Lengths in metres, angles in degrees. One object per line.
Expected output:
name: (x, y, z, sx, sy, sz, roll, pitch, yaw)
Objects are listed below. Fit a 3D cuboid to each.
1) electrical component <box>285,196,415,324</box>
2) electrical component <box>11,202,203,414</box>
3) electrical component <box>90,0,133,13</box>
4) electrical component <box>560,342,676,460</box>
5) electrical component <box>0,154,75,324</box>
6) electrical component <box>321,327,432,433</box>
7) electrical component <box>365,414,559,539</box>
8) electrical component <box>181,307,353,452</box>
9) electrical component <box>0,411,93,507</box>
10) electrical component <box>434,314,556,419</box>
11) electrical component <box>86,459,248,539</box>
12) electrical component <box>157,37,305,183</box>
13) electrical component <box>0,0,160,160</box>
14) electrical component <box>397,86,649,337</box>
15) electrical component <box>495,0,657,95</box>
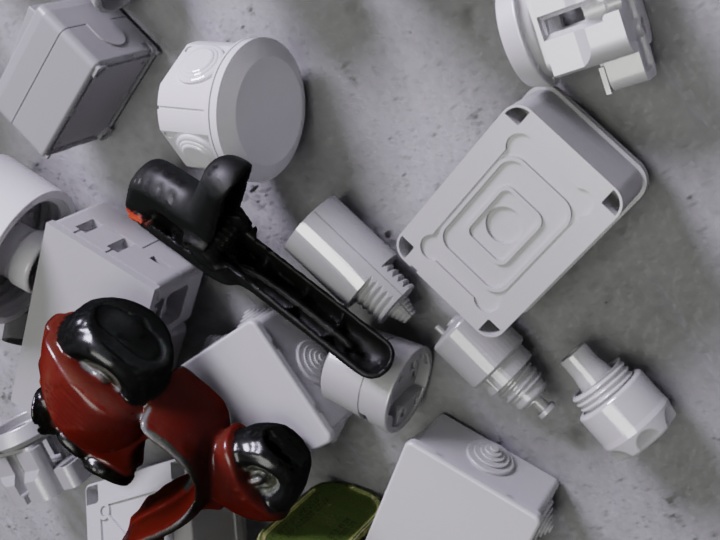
electrical component: (0.000, 0.000, 0.627, 0.081, 0.043, 0.043, 44, 123, 7)
electrical component: (-0.170, 0.042, 0.725, 0.089, 0.062, 0.150, 30, 121, 16)
electrical component: (-0.157, -0.188, 0.639, 0.055, 0.045, 0.045, 47, 124, 6)
electrical component: (0.135, 0.068, 0.579, 0.062, 0.043, 0.043, 49, 124, 5)
electrical component: (-0.234, -0.015, 0.715, 0.060, 0.108, 0.108, 27, 120, 11)
electrical component: (0.009, 0.062, 0.640, 0.047, 0.055, 0.055, 22, 118, 24)
electrical component: (0.062, 0.146, 0.647, 0.100, 0.048, 0.099, 29, 120, 16)
electrical component: (-0.060, 0.078, 0.687, 0.100, 0.048, 0.099, -33, 91, 34)
electrical component: (-0.242, 0.137, 0.807, 0.078, 0.058, 0.057, -17, 103, 33)
electrical component: (0.078, 0.052, 0.606, 0.078, 0.040, 0.040, 44, 124, 6)
electrical component: (-0.134, 0.192, 0.742, 0.109, 0.056, 0.108, -21, 67, 33)
electrical component: (-0.071, -0.092, 0.609, 0.051, 0.080, 0.080, 10, 114, 32)
electrical component: (-0.183, -0.119, 0.670, 0.061, 0.062, 0.096, 46, 124, 6)
electrical component: (0.084, -0.031, 0.560, 0.078, 0.057, 0.113, 44, 124, 7)
electrical component: (0.102, -0.121, 0.515, 0.057, 0.058, 0.078, -14, 102, 30)
